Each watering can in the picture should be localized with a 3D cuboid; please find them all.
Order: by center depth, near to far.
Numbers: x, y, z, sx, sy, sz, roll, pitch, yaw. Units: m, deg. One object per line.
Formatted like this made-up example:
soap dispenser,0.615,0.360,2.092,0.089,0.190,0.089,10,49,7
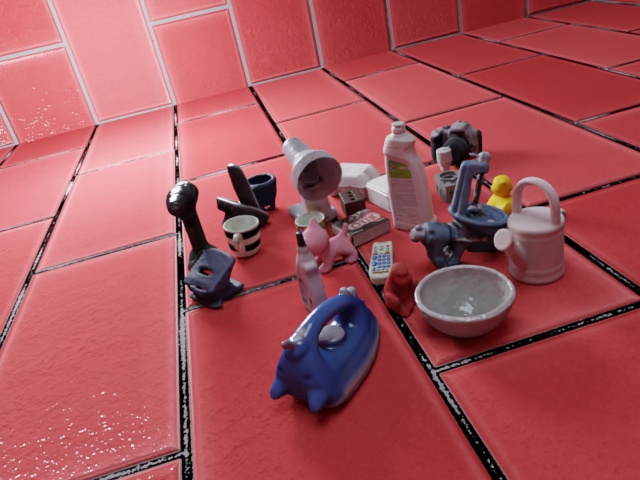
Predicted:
watering can,0.392,-0.020,1.048,0.100,0.194,0.173,9,35,34

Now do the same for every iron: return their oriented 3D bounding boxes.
iron,0.020,0.154,0.936,0.118,0.142,0.259,8,34,33

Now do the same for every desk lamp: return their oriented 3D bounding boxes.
desk lamp,-0.027,-0.140,1.418,0.118,0.214,0.202,-22,29,-17

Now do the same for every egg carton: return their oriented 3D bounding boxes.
egg carton,0.088,-0.163,1.566,0.149,0.069,0.107,6,33,31

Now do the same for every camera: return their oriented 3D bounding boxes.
camera,0.373,-0.273,1.621,0.142,0.101,0.137,6,33,31

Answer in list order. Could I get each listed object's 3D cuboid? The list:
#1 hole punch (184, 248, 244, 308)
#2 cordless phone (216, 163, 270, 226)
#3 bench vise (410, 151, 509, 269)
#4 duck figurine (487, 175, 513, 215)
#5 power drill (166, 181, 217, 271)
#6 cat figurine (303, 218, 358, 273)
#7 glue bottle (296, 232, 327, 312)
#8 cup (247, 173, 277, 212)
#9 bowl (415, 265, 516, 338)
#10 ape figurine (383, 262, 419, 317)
hole punch,-0.231,0.080,1.225,0.108,0.091,0.101,14,38,40
cordless phone,-0.216,-0.121,1.488,0.147,0.185,0.094,17,40,42
bench vise,0.283,-0.053,1.125,0.208,0.220,0.121,-25,31,-22
duck figurine,0.418,-0.104,1.308,0.077,0.086,0.104,-9,28,7
power drill,-0.303,-0.037,1.344,0.075,0.209,0.229,-15,28,-4
cat figurine,0.011,0.004,1.238,0.128,0.118,0.067,-22,29,-17
glue bottle,-0.022,0.061,1.088,0.037,0.173,0.078,-23,30,-18
cup,-0.160,-0.117,1.554,0.091,0.095,0.118,1,31,24
bowl,0.249,0.116,0.984,0.167,0.075,0.167,-9,28,5
ape figurine,0.149,0.085,1.063,0.078,0.092,0.076,-21,29,-15
